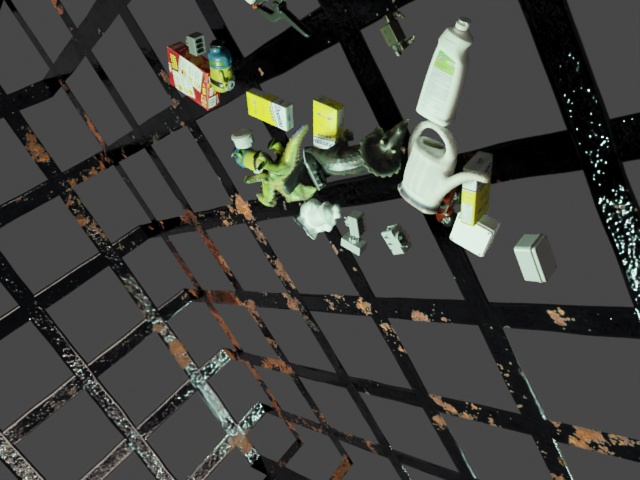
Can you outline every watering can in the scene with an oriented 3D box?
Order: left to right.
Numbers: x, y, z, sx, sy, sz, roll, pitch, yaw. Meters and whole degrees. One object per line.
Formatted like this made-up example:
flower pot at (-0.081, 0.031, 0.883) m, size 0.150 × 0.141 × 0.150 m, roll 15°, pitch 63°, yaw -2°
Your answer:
watering can at (0.295, -0.162, 1.297) m, size 0.355 × 0.104 × 0.219 m, roll -115°, pitch 32°, yaw -51°

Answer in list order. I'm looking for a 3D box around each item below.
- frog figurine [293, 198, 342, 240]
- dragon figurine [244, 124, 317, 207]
frog figurine at (0.006, -0.093, 1.856) m, size 0.158 × 0.123 × 0.138 m, roll -35°, pitch 86°, yaw 20°
dragon figurine at (-0.109, -0.234, 1.823) m, size 0.405 × 0.125 × 0.240 m, roll -27°, pitch 128°, yaw 37°
